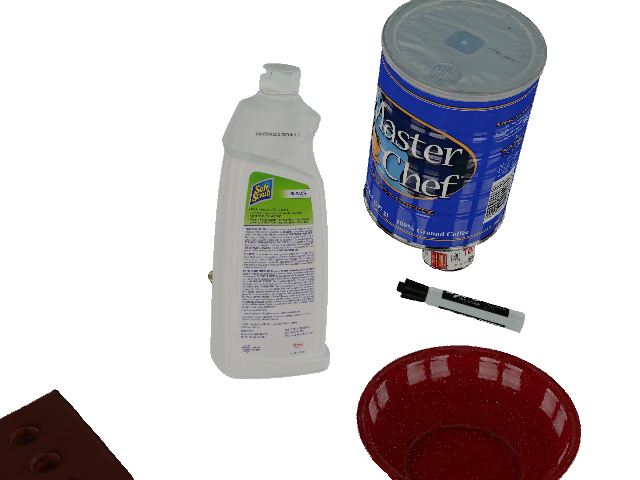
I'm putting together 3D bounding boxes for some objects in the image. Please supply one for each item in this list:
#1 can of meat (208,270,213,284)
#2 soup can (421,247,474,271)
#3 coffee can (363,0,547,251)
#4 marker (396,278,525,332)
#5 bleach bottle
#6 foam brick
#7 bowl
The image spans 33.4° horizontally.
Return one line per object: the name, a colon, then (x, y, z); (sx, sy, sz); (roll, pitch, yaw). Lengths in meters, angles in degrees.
can of meat: (-0.063, 0.061, 1.070); (0.058, 0.084, 0.101); (13, 28, 30)
soup can: (0.158, -0.021, 1.317); (0.068, 0.102, 0.068); (-3, 37, 2)
coffee can: (0.085, -0.077, 0.709); (0.102, 0.103, 0.140); (0, -42, -4)
marker: (0.130, 0.060, 0.996); (0.121, 0.020, 0.020); (17, 1, 3)
bleach bottle: (-0.033, -0.015, 0.858); (0.102, 0.251, 0.068); (-3, 21, -23)
foam brick: (-0.123, 0.120, 0.499); (0.052, 0.051, 0.078); (-29, 43, -28)
bowl: (0.107, 0.149, 0.789); (0.162, 0.055, 0.162); (-1, 35, 0)
